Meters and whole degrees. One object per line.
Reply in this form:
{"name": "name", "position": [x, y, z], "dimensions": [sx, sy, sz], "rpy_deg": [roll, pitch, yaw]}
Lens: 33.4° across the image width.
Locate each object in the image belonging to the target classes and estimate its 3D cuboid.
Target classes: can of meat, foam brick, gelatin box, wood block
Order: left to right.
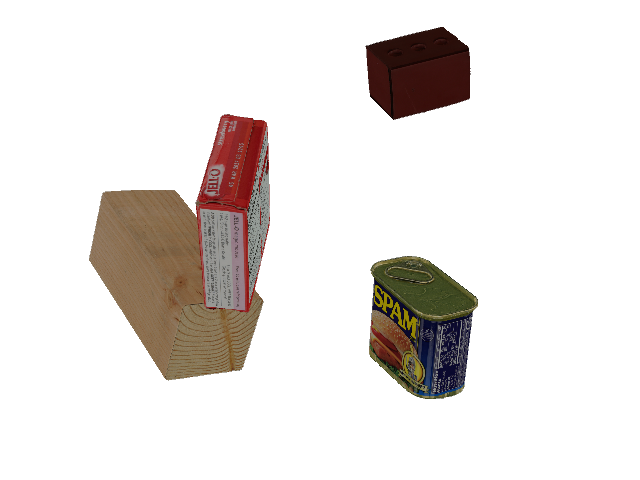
{"name": "wood block", "position": [-0.153, 0.039, 1.092], "dimensions": [0.090, 0.091, 0.206], "rpy_deg": [-3, 34, -35]}
{"name": "gelatin box", "position": [-0.049, -0.015, 0.609], "dimensions": [0.030, 0.073, 0.089], "rpy_deg": [6, -43, 4]}
{"name": "can of meat", "position": [0.082, 0.073, 0.894], "dimensions": [0.057, 0.084, 0.102], "rpy_deg": [-11, 29, -26]}
{"name": "foam brick", "position": [0.086, -0.147, 0.935], "dimensions": [0.078, 0.051, 0.053], "rpy_deg": [-17, 36, -14]}
